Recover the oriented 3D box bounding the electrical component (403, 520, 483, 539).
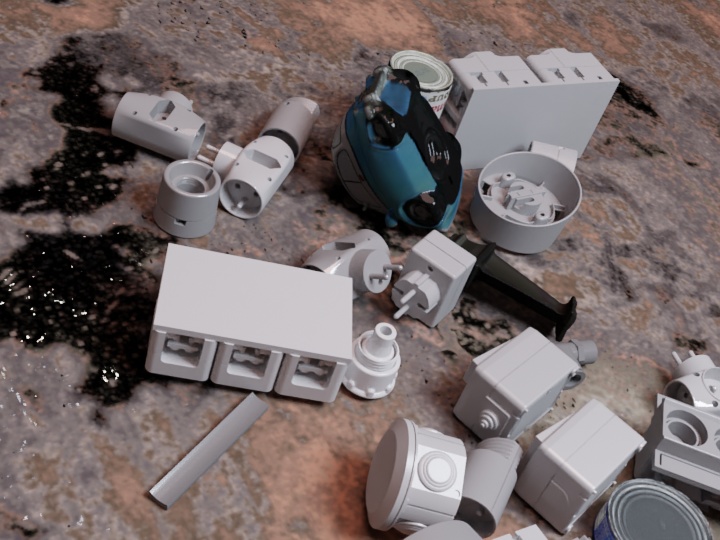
[{"bbox_3d":[0.042,0.208,0.694,0.108,0.108,0.060,-13,46,-32],"label":"electrical component"}]

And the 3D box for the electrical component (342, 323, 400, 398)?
[{"bbox_3d":[0.012,0.068,0.857,0.048,0.062,0.048,11,43,-11],"label":"electrical component"}]

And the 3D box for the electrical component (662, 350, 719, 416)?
[{"bbox_3d":[0.303,0.102,0.949,0.077,0.044,0.079,-2,46,-23],"label":"electrical component"}]

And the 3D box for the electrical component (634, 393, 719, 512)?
[{"bbox_3d":[0.290,0.159,0.871,0.121,0.063,0.078,21,42,0],"label":"electrical component"}]

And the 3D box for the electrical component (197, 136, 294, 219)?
[{"bbox_3d":[-0.111,-0.093,0.991,0.079,0.043,0.077,25,42,4],"label":"electrical component"}]

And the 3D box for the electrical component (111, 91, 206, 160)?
[{"bbox_3d":[-0.182,-0.143,1.015,0.077,0.043,0.079,21,42,1],"label":"electrical component"}]

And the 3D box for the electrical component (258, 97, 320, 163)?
[{"bbox_3d":[-0.068,-0.142,1.059,0.043,0.043,0.081,21,42,0],"label":"electrical component"}]

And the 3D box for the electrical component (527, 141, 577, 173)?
[{"bbox_3d":[0.194,-0.104,1.114,0.047,0.055,0.055,17,42,1],"label":"electrical component"}]

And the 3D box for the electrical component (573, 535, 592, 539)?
[{"bbox_3d":[0.166,0.221,0.777,0.040,0.040,0.046,-12,46,-31],"label":"electrical component"}]

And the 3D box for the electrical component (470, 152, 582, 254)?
[{"bbox_3d":[0.159,-0.066,1.052,0.099,0.064,0.099,11,43,-10],"label":"electrical component"}]

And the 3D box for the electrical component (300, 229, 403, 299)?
[{"bbox_3d":[0.000,0.000,0.921,0.079,0.043,0.077,4,27,41],"label":"electrical component"}]

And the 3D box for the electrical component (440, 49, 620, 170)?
[{"bbox_3d":[0.165,-0.170,1.132,0.186,0.105,0.060,-8,50,-28],"label":"electrical component"}]

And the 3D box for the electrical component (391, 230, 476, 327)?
[{"bbox_3d":[0.053,0.016,0.925,0.047,0.065,0.077,35,44,16],"label":"electrical component"}]

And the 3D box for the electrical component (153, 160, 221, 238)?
[{"bbox_3d":[-0.150,-0.063,0.942,0.055,0.047,0.055,11,43,-10],"label":"electrical component"}]

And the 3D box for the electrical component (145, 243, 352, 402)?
[{"bbox_3d":[-0.086,0.044,0.844,0.150,0.061,0.089,11,43,-11],"label":"electrical component"}]

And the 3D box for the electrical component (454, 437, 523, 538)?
[{"bbox_3d":[0.095,0.158,0.811,0.043,0.043,0.081,28,43,8],"label":"electrical component"}]

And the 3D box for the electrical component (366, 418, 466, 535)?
[{"bbox_3d":[0.039,0.150,0.771,0.051,0.080,0.080,17,42,-12],"label":"electrical component"}]

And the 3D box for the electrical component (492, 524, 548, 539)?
[{"bbox_3d":[0.118,0.217,0.757,0.066,0.048,0.055,-10,43,-30],"label":"electrical component"}]

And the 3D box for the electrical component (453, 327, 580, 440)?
[{"bbox_3d":[0.119,0.097,0.869,0.061,0.061,0.096,41,46,21],"label":"electrical component"}]

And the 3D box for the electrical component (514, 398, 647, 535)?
[{"bbox_3d":[0.172,0.146,0.839,0.061,0.061,0.096,41,46,21],"label":"electrical component"}]
